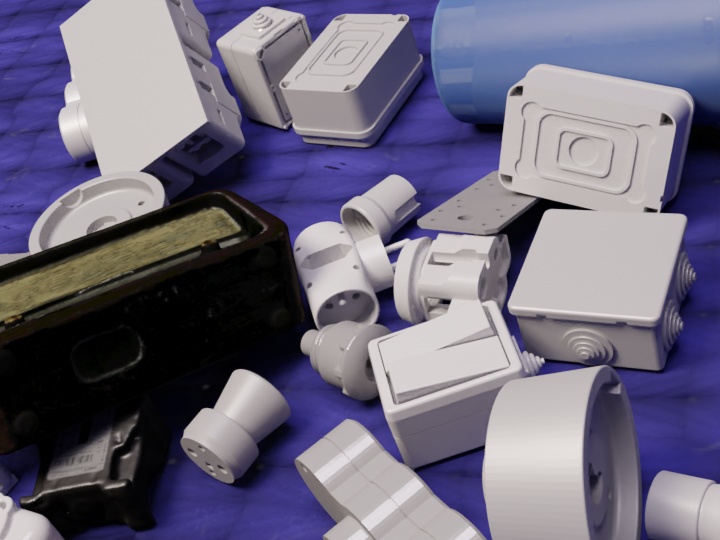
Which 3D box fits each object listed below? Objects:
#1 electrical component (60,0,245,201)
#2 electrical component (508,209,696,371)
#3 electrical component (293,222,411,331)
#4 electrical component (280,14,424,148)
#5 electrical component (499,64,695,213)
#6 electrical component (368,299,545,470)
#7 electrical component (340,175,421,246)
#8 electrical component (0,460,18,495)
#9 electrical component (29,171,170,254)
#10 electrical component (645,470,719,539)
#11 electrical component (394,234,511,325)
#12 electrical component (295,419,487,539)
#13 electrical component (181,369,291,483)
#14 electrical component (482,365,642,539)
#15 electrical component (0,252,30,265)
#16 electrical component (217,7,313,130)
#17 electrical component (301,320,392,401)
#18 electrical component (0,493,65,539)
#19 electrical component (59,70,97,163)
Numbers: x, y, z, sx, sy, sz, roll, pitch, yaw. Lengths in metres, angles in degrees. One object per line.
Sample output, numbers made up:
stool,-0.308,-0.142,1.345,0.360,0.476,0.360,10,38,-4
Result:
electrical component,-0.173,-0.154,0.899,0.105,0.060,0.186,-32,61,19
electrical component,0.146,0.011,0.645,0.100,0.048,0.099,4,46,28
electrical component,0.000,0.000,0.726,0.079,0.043,0.077,-21,40,0
electrical component,-0.004,-0.158,0.895,0.078,0.057,0.113,9,48,31
electrical component,0.156,-0.086,0.711,0.113,0.078,0.057,16,30,23
electrical component,0.059,0.061,0.618,0.096,0.061,0.061,-19,40,3
electrical component,0.016,-0.042,0.771,0.040,0.040,0.046,24,52,41
electrical component,-0.307,0.157,0.671,0.089,0.061,0.150,14,51,35
electrical component,-0.187,-0.017,0.814,0.108,0.060,0.108,-12,41,11
electrical component,0.172,0.120,0.520,0.065,0.044,0.044,7,47,36
electrical component,0.057,0.009,0.682,0.057,0.058,0.078,5,46,24
electrical component,0.006,0.141,0.558,0.074,0.052,0.138,-36,42,-17
electrical component,-0.076,0.095,0.652,0.045,0.045,0.055,15,53,36
electrical component,0.095,0.102,0.525,0.060,0.108,0.108,-6,42,27
electrical component,-0.267,0.020,0.823,0.081,0.042,0.063,-3,39,20
electrical component,-0.078,-0.179,0.920,0.061,0.096,0.062,23,56,40
electrical component,-0.011,0.052,0.673,0.062,0.048,0.048,14,51,44
electrical component,-0.216,0.166,0.622,0.095,0.059,0.053,7,47,30
electrical component,-0.229,-0.158,0.997,0.074,0.052,0.138,-16,40,7
